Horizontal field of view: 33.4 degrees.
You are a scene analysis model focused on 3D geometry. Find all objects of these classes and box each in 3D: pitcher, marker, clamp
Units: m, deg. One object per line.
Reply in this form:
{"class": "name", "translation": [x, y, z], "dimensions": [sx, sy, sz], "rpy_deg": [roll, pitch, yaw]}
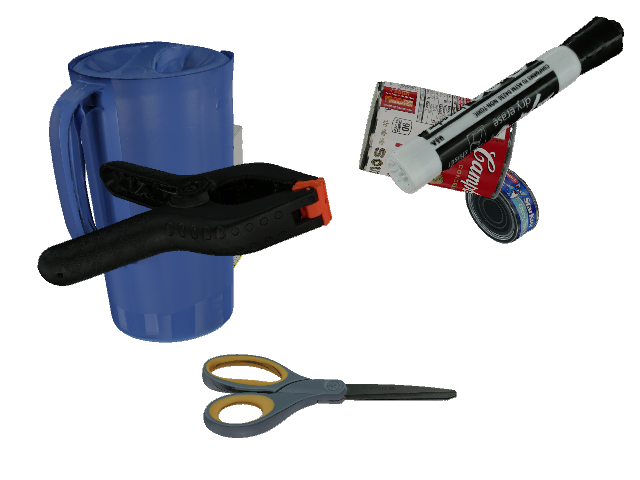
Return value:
{"class": "pitcher", "translation": [-0.140, -0.038, 0.895], "dimensions": [0.149, 0.243, 0.145], "rpy_deg": [-5, 22, -9]}
{"class": "marker", "translation": [0.079, -0.058, 0.442], "dimensions": [0.121, 0.020, 0.020], "rpy_deg": [-34, 10, -16]}
{"class": "clamp", "translation": [-0.082, -0.012, 0.638], "dimensions": [0.172, 0.039, 0.120], "rpy_deg": [-1, 40, 23]}

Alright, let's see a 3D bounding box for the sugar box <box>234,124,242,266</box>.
{"class": "sugar box", "translation": [-0.118, -0.032, 1.142], "dimensions": [0.048, 0.176, 0.093], "rpy_deg": [13, 42, 15]}

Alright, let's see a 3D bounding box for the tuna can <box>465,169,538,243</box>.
{"class": "tuna can", "translation": [0.206, -0.040, 1.218], "dimensions": [0.033, 0.086, 0.086], "rpy_deg": [-33, 15, -24]}

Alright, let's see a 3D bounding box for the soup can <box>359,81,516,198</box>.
{"class": "soup can", "translation": [0.084, -0.074, 0.777], "dimensions": [0.102, 0.068, 0.068], "rpy_deg": [12, 0, -1]}

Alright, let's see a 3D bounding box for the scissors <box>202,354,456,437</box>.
{"class": "scissors", "translation": [-0.003, 0.128, 0.826], "dimensions": [0.202, 0.016, 0.096], "rpy_deg": [10, 35, 14]}
